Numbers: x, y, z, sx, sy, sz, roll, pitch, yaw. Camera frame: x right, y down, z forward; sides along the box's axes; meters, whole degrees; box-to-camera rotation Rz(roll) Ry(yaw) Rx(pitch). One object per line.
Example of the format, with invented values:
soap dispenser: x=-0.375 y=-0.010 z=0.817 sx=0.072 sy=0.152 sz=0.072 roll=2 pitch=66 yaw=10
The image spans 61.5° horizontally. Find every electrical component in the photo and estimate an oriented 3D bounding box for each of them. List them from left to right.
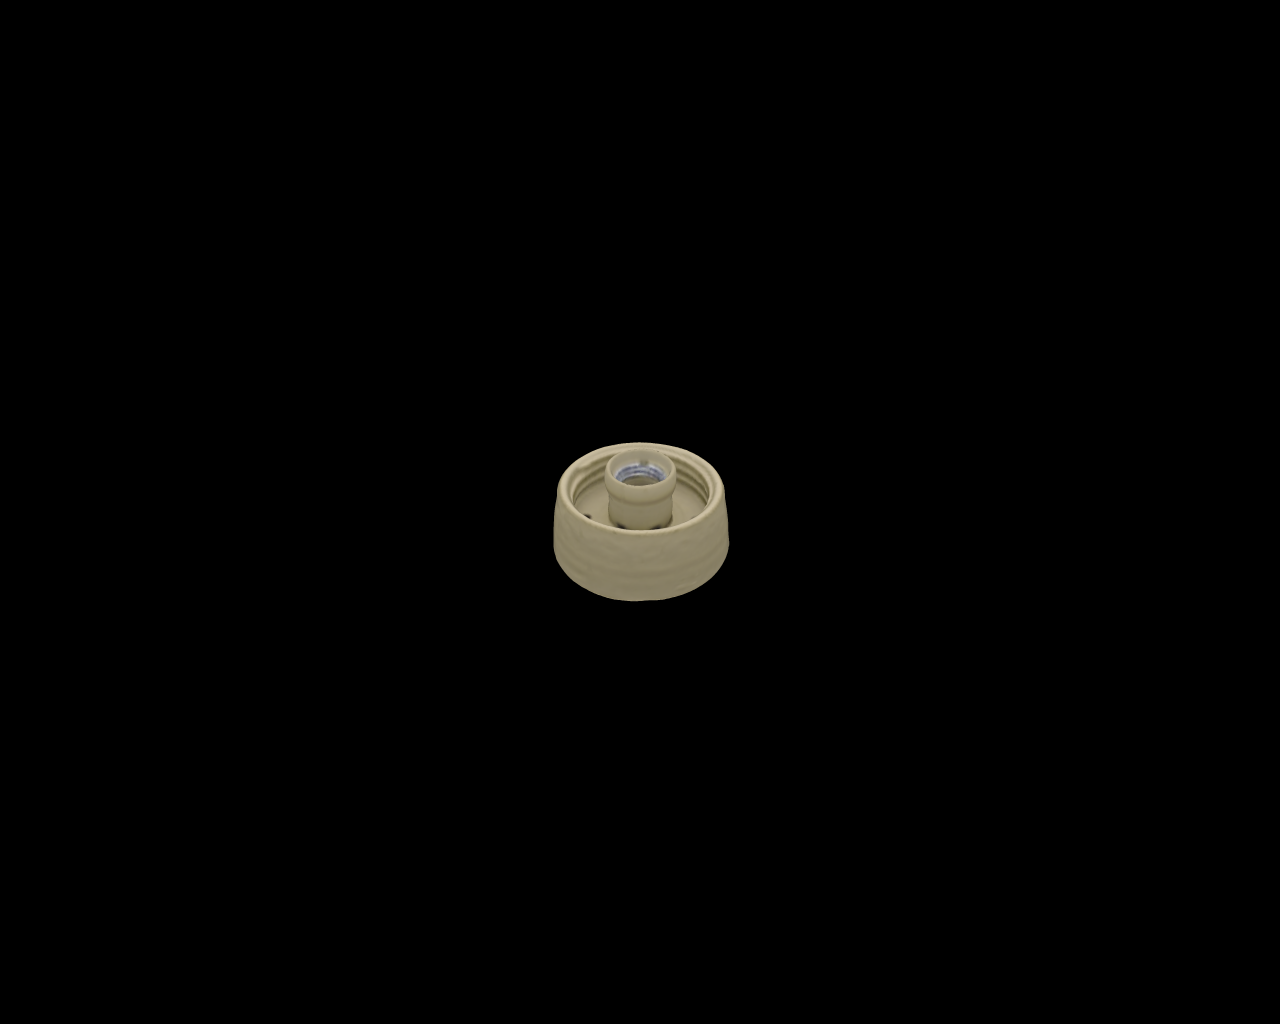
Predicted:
electrical component: x=0.001 y=-0.003 z=0.650 sx=0.108 sy=0.060 sz=0.108 roll=0 pitch=36 yaw=0
